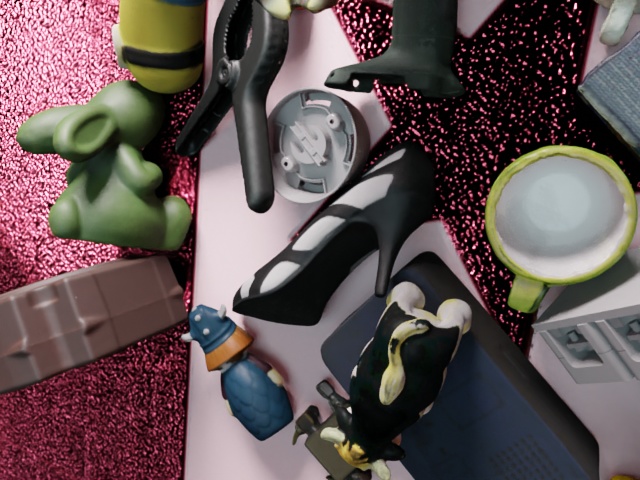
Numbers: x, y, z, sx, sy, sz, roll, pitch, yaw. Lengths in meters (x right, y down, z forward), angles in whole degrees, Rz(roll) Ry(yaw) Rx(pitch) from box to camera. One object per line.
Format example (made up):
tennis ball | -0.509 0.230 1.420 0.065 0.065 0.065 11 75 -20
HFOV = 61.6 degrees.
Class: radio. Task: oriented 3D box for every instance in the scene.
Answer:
radio | 0.115 0.137 0.470 0.131 0.073 0.229 -43 80 26

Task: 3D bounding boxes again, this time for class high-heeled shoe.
high-heeled shoe | -0.001 -0.002 0.507 0.249 0.086 0.145 -14 56 44

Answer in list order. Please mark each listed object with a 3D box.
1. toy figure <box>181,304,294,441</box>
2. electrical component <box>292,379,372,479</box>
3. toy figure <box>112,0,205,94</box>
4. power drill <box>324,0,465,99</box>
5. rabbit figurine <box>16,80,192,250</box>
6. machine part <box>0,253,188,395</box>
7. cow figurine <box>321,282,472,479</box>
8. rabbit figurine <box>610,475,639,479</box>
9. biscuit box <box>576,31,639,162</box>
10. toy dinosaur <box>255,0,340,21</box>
toy figure | -0.087 0.134 0.564 0.154 0.064 0.058 56 159 6
electrical component | 0.017 0.202 0.543 0.102 0.045 0.078 40 85 9
toy figure | -0.140 -0.219 0.487 0.089 0.082 0.180 42 130 17
power drill | 0.056 -0.221 0.428 0.232 0.086 0.207 12 97 19
rabbit figurine | -0.216 -0.083 0.544 0.121 0.159 0.170 9 89 32
machine part | -0.258 0.084 0.552 0.202 0.201 0.087 -18 90 26
cow figurine | 0.051 0.120 0.402 0.068 0.098 0.167 25 109 13
rabbit figurine | 0.234 0.285 0.391 0.122 0.173 0.162 41 109 8
biscuit box | 0.270 -0.052 0.370 0.063 0.059 0.203 -42 82 24
toy dinosaur | 0.061 -0.309 0.316 0.192 0.131 0.404 18 97 17
